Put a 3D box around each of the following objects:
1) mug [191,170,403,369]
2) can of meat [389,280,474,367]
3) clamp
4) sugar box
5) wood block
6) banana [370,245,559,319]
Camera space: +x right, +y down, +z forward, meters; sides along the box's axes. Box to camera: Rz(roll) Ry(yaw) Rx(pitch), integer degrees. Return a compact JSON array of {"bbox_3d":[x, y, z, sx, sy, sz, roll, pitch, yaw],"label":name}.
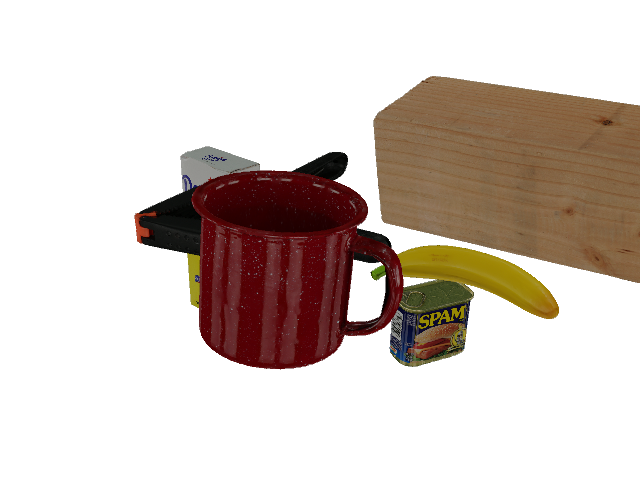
[{"bbox_3d":[-0.012,0.018,0.572,0.117,0.081,0.093,11,24,14],"label":"mug"},{"bbox_3d":[0.136,0.102,1.329,0.101,0.084,0.057,-11,30,-26],"label":"can of meat"},{"bbox_3d":[-0.053,-0.027,0.925,0.210,0.036,0.164,-3,32,-4],"label":"clamp"},{"bbox_3d":[-0.103,-0.004,1.130,0.048,0.176,0.093,-21,28,-36],"label":"sugar box"},{"bbox_3d":[0.150,-0.049,0.757,0.206,0.090,0.090,14,36,33],"label":"wood block"},{"bbox_3d":[0.155,0.039,1.102,0.198,0.069,0.037,10,-40,24],"label":"banana"}]
